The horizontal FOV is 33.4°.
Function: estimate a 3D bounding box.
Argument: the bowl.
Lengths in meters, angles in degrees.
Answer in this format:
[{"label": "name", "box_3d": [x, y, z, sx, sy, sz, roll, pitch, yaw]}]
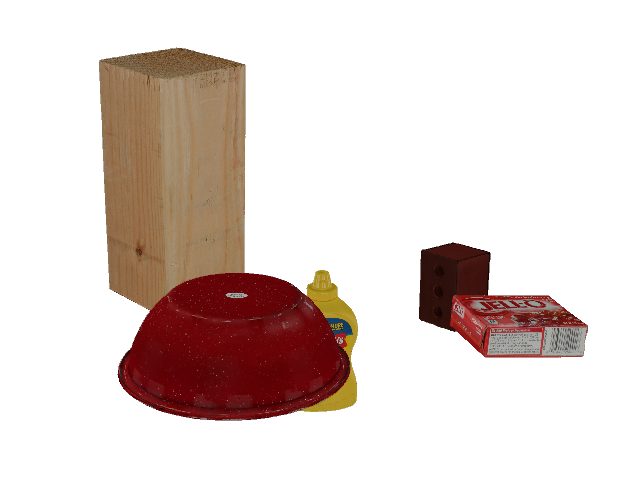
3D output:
[{"label": "bowl", "box_3d": [-0.059, 0.063, 0.733, 0.162, 0.055, 0.162, 1, 18, 0]}]

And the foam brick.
[{"label": "foam brick", "box_3d": [0.137, 0.047, 1.090, 0.051, 0.078, 0.053, -13, 20, -39]}]

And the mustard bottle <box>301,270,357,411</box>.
[{"label": "mustard bottle", "box_3d": [0.002, 0.132, 1.424, 0.096, 0.192, 0.058, -2, 18, -6]}]

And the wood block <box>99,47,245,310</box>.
[{"label": "wood block", "box_3d": [-0.125, -0.051, 0.912, 0.091, 0.206, 0.090, 22, 29, 40]}]

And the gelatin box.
[{"label": "gelatin box", "box_3d": [0.158, 0.068, 0.860, 0.089, 0.030, 0.073, 1, 16, -14]}]
